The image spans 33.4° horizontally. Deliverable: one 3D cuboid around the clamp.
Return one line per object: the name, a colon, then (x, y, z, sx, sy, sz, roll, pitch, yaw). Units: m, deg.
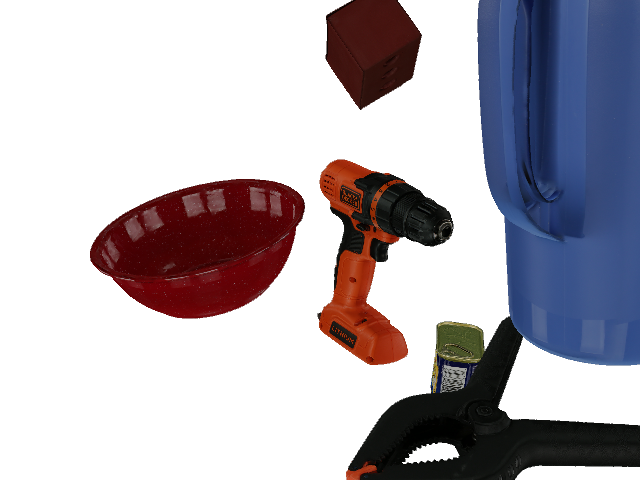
clamp: (0.103, 0.116, 0.687, 0.209, 0.036, 0.165, -14, 32, -20)

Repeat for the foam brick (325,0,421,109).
foam brick: (0.038, -0.145, 0.803, 0.053, 0.051, 0.078, -31, -13, -7)

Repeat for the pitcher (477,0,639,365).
pitcher: (0.148, -0.058, 0.557, 0.149, 0.243, 0.145, -3, 23, 1)

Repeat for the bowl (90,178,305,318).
bowl: (-0.085, 0.012, 0.795, 0.162, 0.055, 0.162, -11, 25, 5)

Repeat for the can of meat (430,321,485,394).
can of meat: (0.163, 0.157, 1.283, 0.057, 0.084, 0.102, 7, 20, 4)

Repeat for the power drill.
power drill: (0.060, 0.025, 1.071, 0.057, 0.188, 0.185, -7, 23, -32)
